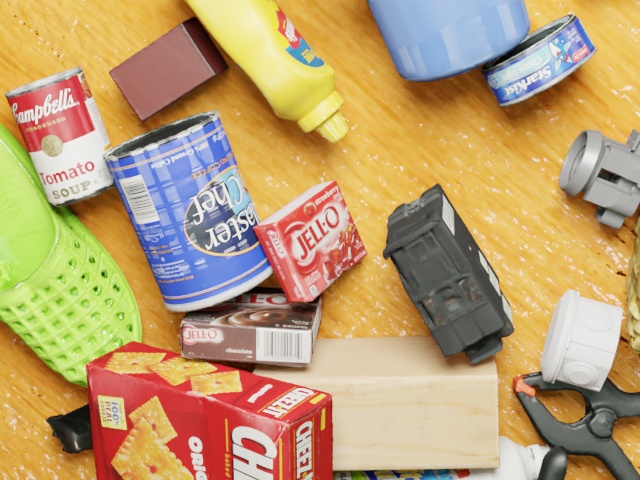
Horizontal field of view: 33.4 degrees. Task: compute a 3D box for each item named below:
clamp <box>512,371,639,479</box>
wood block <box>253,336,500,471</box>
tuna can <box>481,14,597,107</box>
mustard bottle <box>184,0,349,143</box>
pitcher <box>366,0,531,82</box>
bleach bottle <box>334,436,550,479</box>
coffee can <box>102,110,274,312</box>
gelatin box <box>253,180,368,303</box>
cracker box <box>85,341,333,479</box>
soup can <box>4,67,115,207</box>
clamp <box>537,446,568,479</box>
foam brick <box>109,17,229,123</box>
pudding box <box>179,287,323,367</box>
[{"bbox_3d":[0.248,0.169,0.936,0.171,0.039,0.120,14,82,5],"label":"clamp"},{"bbox_3d":[0.050,0.142,0.934,0.206,0.090,0.090,-2,107,7],"label":"wood block"},{"bbox_3d":[0.169,-0.140,0.831,0.086,0.086,0.034,-30,100,15],"label":"tuna can"},{"bbox_3d":[-0.043,-0.155,0.845,0.058,0.096,0.191,-37,100,14],"label":"mustard bottle"},{"bbox_3d":[0.059,-0.242,0.790,0.149,0.144,0.243,-8,112,39],"label":"pitcher"},{"bbox_3d":[0.083,0.221,0.962,0.251,0.102,0.068,-13,112,2],"label":"bleach bottle"},{"bbox_3d":[-0.107,-0.025,0.892,0.103,0.102,0.140,-18,105,12],"label":"coffee can"},{"bbox_3d":[-0.006,0.001,0.896,0.030,0.089,0.073,-11,109,44],"label":"gelatin box"},{"bbox_3d":[-0.095,0.190,0.895,0.214,0.071,0.164,11,111,33],"label":"cracker box"},{"bbox_3d":[-0.216,-0.087,0.903,0.068,0.068,0.102,-15,106,11],"label":"soup can"},{"bbox_3d":[0.205,0.293,0.935,0.164,0.036,0.210,33,108,-11],"label":"clamp"},{"bbox_3d":[-0.125,-0.141,0.882,0.078,0.053,0.051,-30,102,15],"label":"foam brick"},{"bbox_3d":[-0.058,0.072,0.924,0.113,0.090,0.039,5,110,4],"label":"pudding box"}]
